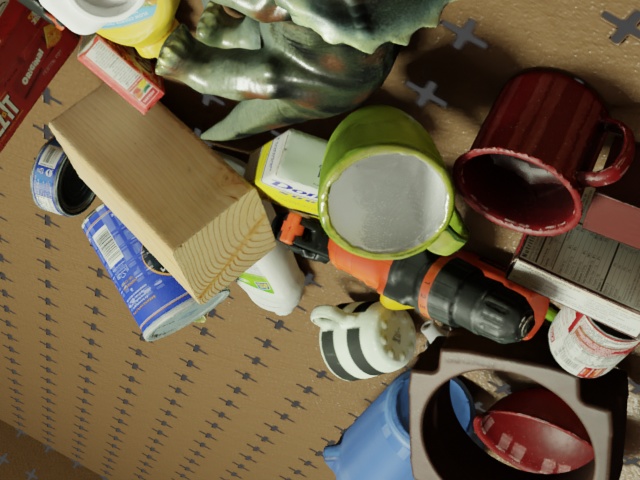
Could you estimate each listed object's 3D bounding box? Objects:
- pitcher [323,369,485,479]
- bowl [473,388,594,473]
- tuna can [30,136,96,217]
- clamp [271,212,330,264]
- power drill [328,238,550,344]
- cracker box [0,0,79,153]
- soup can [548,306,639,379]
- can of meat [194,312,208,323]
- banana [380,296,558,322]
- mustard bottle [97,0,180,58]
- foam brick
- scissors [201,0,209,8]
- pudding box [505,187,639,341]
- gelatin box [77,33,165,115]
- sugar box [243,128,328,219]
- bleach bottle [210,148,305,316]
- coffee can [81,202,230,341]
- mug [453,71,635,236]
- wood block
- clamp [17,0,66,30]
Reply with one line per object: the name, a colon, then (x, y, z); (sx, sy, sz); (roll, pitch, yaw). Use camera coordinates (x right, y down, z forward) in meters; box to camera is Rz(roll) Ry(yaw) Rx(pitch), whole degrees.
pitcher: (0.114, 0.243, 1.293); (0.145, 0.149, 0.243); (50, 155, 14)
bowl: (0.251, 0.207, 1.156); (0.162, 0.055, 0.162); (23, 153, 12)
tuna can: (-0.271, -0.069, 1.148); (0.034, 0.086, 0.086); (16, 151, 21)
clamp: (-0.007, 0.001, 1.016); (0.120, 0.039, 0.171); (10, 170, 30)
power drill: (0.121, 0.040, 0.878); (0.185, 0.057, 0.187); (27, -175, 34)
cracker box: (-0.348, -0.146, 0.997); (0.214, 0.164, 0.072); (7, 149, 39)
soup can: (0.240, 0.071, 0.908); (0.068, 0.068, 0.102); (26, 154, 6)
can of meat: (-0.156, 0.045, 1.238); (0.102, 0.084, 0.057); (0, 142, 45)
banana: (0.125, 0.055, 1.028); (0.198, 0.037, 0.069); (5, 145, 40)
mustard bottle: (-0.161, -0.207, 0.817); (0.096, 0.058, 0.191); (-7, 139, 27)
foam brick: (0.233, -0.027, 0.756); (0.078, 0.053, 0.051); (23, 154, 13)
scissors: (-0.113, -0.240, 0.761); (0.096, 0.016, 0.202); (28, 154, 5)
pudding box: (0.208, 0.010, 0.805); (0.113, 0.090, 0.039); (24, 153, 9)
gelatin box: (-0.168, -0.152, 0.910); (0.073, 0.030, 0.089); (41, -169, -23)
sugar box: (-0.006, -0.050, 0.889); (0.093, 0.048, 0.176); (18, 177, -11)
bleach bottle: (-0.079, 0.006, 1.119); (0.103, 0.068, 0.250); (20, 156, 27)
coffee can: (-0.174, 0.021, 1.129); (0.140, 0.102, 0.103); (58, 155, 9)
mug: (0.159, -0.062, 0.733); (0.117, 0.081, 0.093); (3, 144, 42)
wood block: (-0.143, -0.051, 0.960); (0.206, 0.090, 0.090); (42, 163, 32)
clamp: (-0.275, -0.258, 0.868); (0.165, 0.036, 0.210); (10, 149, 34)
